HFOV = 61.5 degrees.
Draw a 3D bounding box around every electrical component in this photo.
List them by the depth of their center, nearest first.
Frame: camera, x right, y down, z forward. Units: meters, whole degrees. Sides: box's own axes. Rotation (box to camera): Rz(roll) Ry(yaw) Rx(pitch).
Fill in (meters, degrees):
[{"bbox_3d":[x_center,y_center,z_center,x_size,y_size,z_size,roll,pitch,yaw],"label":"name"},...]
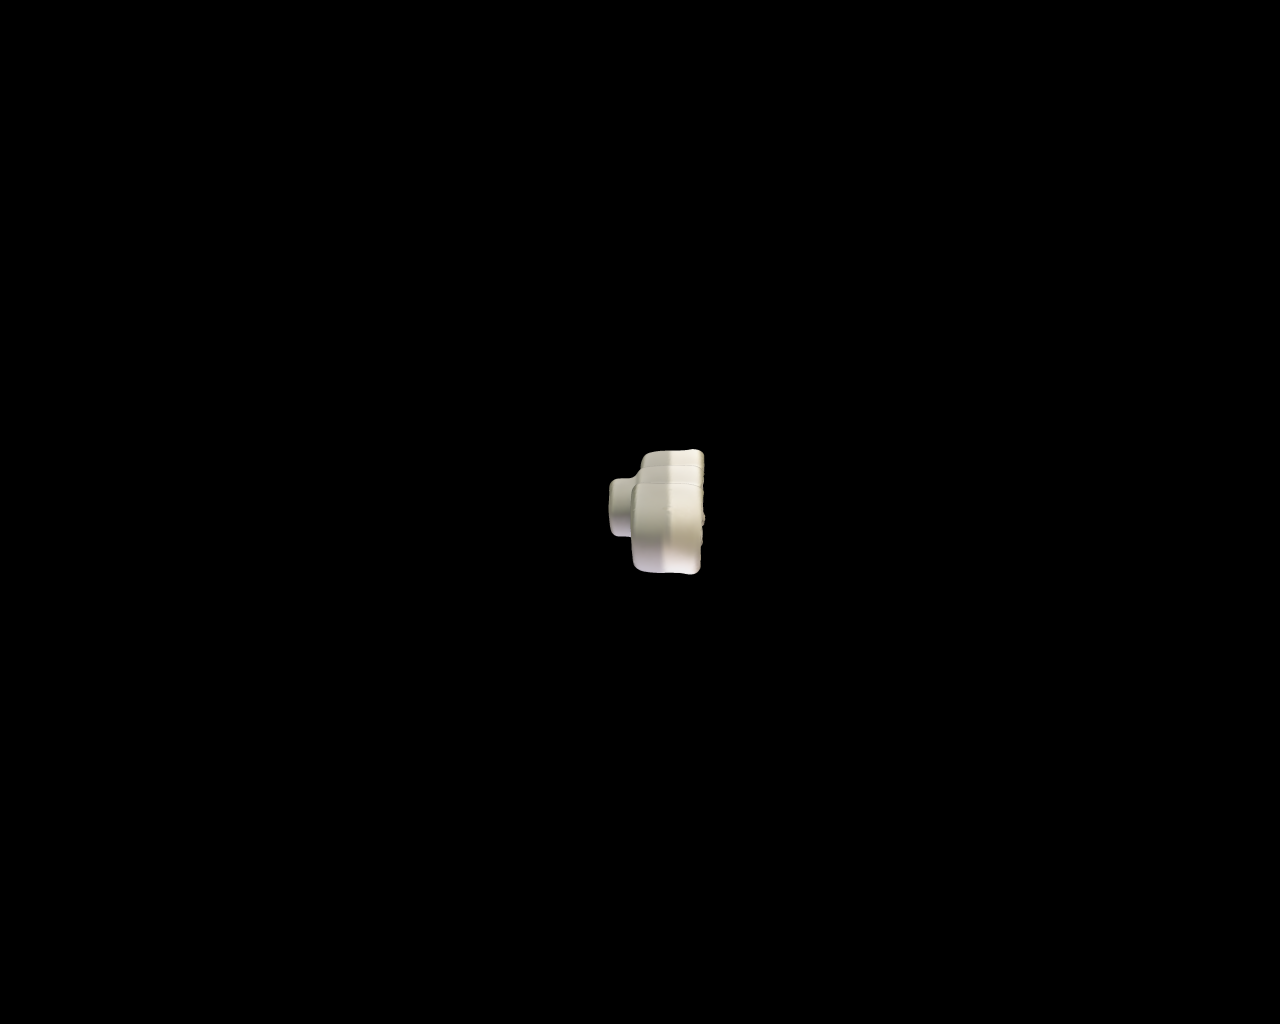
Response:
[{"bbox_3d":[0.001,-0.003,0.650,0.074,0.052,0.138,1,16,4],"label":"electrical component"}]
